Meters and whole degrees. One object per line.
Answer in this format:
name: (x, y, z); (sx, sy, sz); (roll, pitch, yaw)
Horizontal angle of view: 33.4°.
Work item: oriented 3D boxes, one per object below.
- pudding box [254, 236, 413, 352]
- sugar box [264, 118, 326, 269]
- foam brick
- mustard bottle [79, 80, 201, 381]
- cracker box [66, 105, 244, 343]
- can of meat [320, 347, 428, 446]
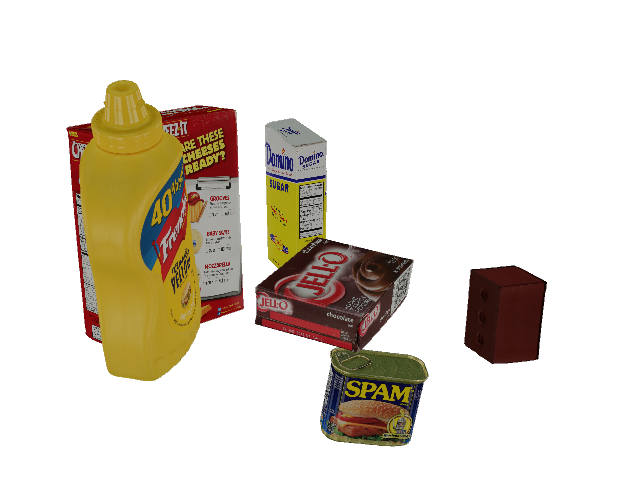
pudding box: (0.012, 0.040, 0.846); (0.090, 0.039, 0.113); (14, 25, 21)
sugar box: (-0.030, -0.044, 1.239); (0.048, 0.176, 0.093); (-14, 27, -22)
foam brick: (0.169, 0.068, 0.983); (0.051, 0.078, 0.053); (-5, 18, -24)
mustard bottle: (-0.112, -0.011, 0.665); (0.058, 0.192, 0.096); (8, 38, 12)
cracker box: (-0.160, -0.017, 1.061); (0.072, 0.214, 0.163); (13, 21, 42)
can of meat: (0.054, 0.165, 1.118); (0.102, 0.084, 0.057); (7, 20, -8)
